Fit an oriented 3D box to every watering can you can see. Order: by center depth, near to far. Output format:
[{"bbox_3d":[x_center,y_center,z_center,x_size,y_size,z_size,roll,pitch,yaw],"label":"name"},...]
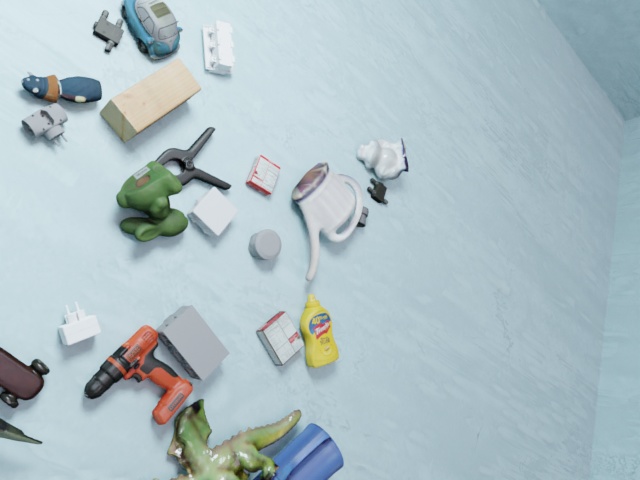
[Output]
[{"bbox_3d":[0.004,-0.073,1.454,0.222,0.103,0.354,48,56,-20],"label":"watering can"}]

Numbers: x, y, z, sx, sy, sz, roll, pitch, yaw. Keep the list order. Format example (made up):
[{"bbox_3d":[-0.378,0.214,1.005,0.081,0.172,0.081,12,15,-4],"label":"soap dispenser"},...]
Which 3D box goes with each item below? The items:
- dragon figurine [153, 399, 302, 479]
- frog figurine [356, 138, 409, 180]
[{"bbox_3d":[-0.226,0.473,1.179,0.241,0.120,0.418,52,46,-9],"label":"dragon figurine"},{"bbox_3d":[0.196,-0.260,1.663,0.159,0.123,0.137,-4,93,-3],"label":"frog figurine"}]
